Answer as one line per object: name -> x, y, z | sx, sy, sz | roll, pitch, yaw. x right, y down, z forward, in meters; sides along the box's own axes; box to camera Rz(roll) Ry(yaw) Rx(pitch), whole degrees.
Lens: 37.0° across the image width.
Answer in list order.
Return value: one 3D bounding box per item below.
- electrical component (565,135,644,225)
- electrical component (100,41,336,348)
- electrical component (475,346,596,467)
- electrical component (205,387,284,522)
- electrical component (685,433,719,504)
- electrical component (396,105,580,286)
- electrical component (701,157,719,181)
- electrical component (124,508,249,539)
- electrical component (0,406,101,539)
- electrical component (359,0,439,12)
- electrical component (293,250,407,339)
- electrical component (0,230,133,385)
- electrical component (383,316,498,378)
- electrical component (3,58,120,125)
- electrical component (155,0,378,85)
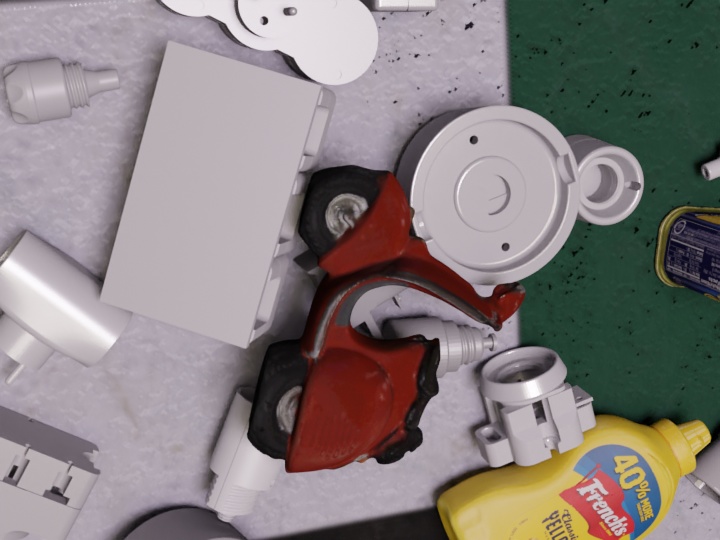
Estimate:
electrical component -> 0.149, -0.057, 0.690 | 0.055, 0.047, 0.055 | -3, 103, -14
electrical component -> -0.079, -0.043, 0.616 | 0.089, 0.062, 0.150 | 17, 98, 6
electrical component -> 0.111, 0.087, 0.708 | 0.078, 0.058, 0.057 | -20, 109, -10
electrical component -> -0.071, 0.119, 0.673 | 0.043, 0.043, 0.081 | 19, 97, -18
electrical component -> 0.268, 0.132, 0.769 | 0.044, 0.044, 0.065 | 44, 84, -19
electrical component -> 0.074, -0.049, 0.665 | 0.108, 0.060, 0.108 | -3, 103, -14
electrical component -> 0.259, -0.076, 0.722 | 0.061, 0.035, 0.035 | -22, 107, -7
electrical component -> -0.100, 0.207, 0.658 | 0.108, 0.060, 0.108 | -5, 98, -35
electrical component -> -0.207, 0.120, 0.633 | 0.089, 0.050, 0.055 | 27, 94, -19
electrical component -> 0.040, -0.194, 0.630 | 0.076, 0.047, 0.083 | -3, 103, -14
electrical component -> 0.000, 0.000, 0.667 | 0.064, 0.042, 0.081 | -32, 109, -8
electrical component -> -0.187, 0.031, 0.622 | 0.077, 0.043, 0.079 | 40, 91, -19
electrical component -> 0.050, 0.050, 0.691 | 0.078, 0.040, 0.040 | -4, 103, -14
electrical component -> -0.166, -0.102, 0.603 | 0.061, 0.035, 0.035 | -12, 105, -15
electrical component -> -0.052, -0.149, 0.602 | 0.138, 0.074, 0.052 | 24, 96, -19
